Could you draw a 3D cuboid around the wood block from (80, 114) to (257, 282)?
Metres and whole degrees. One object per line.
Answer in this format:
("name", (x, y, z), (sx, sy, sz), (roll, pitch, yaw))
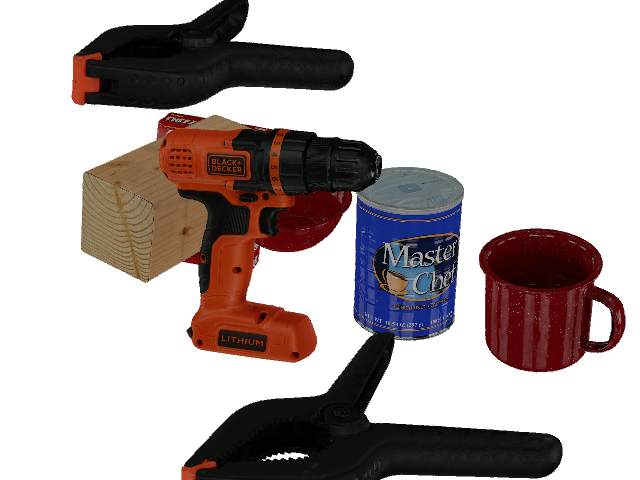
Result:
("wood block", (-0.141, -0.049, 1.097), (0.090, 0.091, 0.205), (24, 33, 24))

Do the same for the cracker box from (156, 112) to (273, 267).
("cracker box", (-0.166, -0.069, 1.593), (0.164, 0.214, 0.072), (10, 20, 6))

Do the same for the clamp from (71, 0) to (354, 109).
("clamp", (-0.078, -0.116, 0.652), (0.171, 0.039, 0.120), (-10, 30, -32))

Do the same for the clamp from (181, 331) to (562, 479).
("clamp", (0.010, 0.109, 0.620), (0.209, 0.036, 0.165), (-9, 24, -27))

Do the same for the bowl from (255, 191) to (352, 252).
("bowl", (-0.041, -0.032, 1.336), (0.162, 0.055, 0.162), (-1, 31, 0))

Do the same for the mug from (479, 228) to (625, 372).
("mug", (0.180, 0.051, 0.827), (0.117, 0.081, 0.093), (17, 36, 32))

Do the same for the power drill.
("power drill", (-0.041, 0.001, 0.868), (0.185, 0.188, 0.057), (6, 15, 20))

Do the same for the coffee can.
("coffee can", (0.084, 0.011, 1.041), (0.103, 0.140, 0.103), (0, 26, 0))
